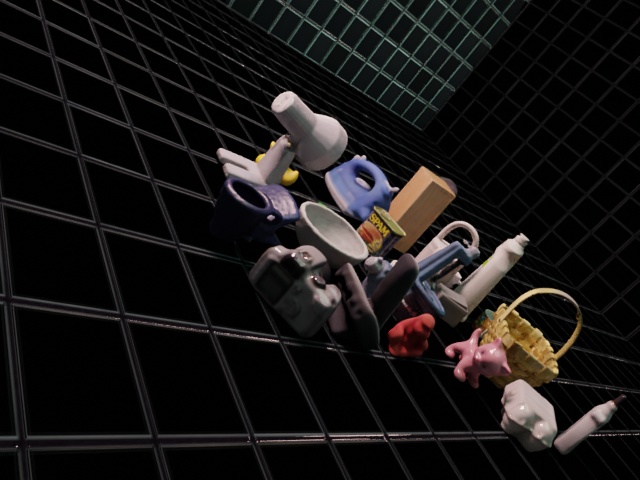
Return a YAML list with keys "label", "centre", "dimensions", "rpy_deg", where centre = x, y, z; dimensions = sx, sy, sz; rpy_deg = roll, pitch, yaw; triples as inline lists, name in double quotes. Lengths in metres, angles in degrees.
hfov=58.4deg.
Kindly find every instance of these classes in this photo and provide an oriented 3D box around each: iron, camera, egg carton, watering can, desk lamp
- label: "iron"
  centre: [0.109, -0.150, 1.520]
  dimensions: [0.119, 0.141, 0.257]
  rpy_deg: [18, 29, -43]
- label: "camera"
  centre: [-0.018, 0.066, 0.931]
  dimensions: [0.143, 0.100, 0.137]
  rpy_deg: [45, 22, 15]
- label: "egg carton"
  centre: [0.407, 0.343, 1.128]
  dimensions: [0.107, 0.069, 0.150]
  rpy_deg: [41, 21, 4]
- label: "watering can"
  centre: [0.303, 0.041, 1.387]
  dimensions: [0.101, 0.194, 0.173]
  rpy_deg: [37, 21, -6]
- label: "desk lamp"
  centre: [-0.073, -0.198, 1.212]
  dimensions: [0.204, 0.213, 0.117]
  rpy_deg: [20, 28, -41]

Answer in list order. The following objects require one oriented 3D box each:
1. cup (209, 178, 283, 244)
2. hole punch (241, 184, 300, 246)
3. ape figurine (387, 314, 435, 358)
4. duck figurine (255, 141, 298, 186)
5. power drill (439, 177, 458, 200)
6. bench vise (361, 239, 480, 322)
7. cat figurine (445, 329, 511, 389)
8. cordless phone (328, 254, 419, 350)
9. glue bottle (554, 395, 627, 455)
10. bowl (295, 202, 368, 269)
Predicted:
- label: "cup"
  centre: [-0.130, -0.037, 0.958]
  dimensions: [0.118, 0.095, 0.091]
  rpy_deg: [28, 24, -29]
- label: "hole punch"
  centre: [-0.103, -0.052, 1.039]
  dimensions: [0.101, 0.091, 0.108]
  rpy_deg: [16, 31, -46]
- label: "ape figurine"
  centre: [0.172, 0.171, 1.050]
  dimensions: [0.078, 0.092, 0.076]
  rpy_deg: [38, 21, -5]
- label: "duck figurine"
  centre: [-0.087, -0.185, 1.340]
  dimensions: [0.105, 0.086, 0.077]
  rpy_deg: [37, 21, -7]
- label: "power drill"
  centre: [0.317, -0.097, 1.669]
  dimensions: [0.076, 0.208, 0.229]
  rpy_deg: [37, 21, -7]
- label: "bench vise"
  centre: [0.192, 0.077, 1.093]
  dimensions: [0.208, 0.219, 0.121]
  rpy_deg: [20, 28, -42]
- label: "cat figurine"
  centre: [0.324, 0.232, 1.145]
  dimensions: [0.067, 0.117, 0.127]
  rpy_deg: [30, 23, -23]
- label: "cordless phone"
  centre: [0.093, 0.079, 0.974]
  dimensions: [0.094, 0.185, 0.147]
  rpy_deg: [24, 26, -35]
- label: "glue bottle"
  centre: [0.560, 0.374, 1.177]
  dimensions: [0.037, 0.173, 0.078]
  rpy_deg: [50, 23, 26]
- label: "bowl"
  centre: [0.010, 0.004, 1.139]
  dimensions: [0.168, 0.074, 0.167]
  rpy_deg: [34, 22, -15]
